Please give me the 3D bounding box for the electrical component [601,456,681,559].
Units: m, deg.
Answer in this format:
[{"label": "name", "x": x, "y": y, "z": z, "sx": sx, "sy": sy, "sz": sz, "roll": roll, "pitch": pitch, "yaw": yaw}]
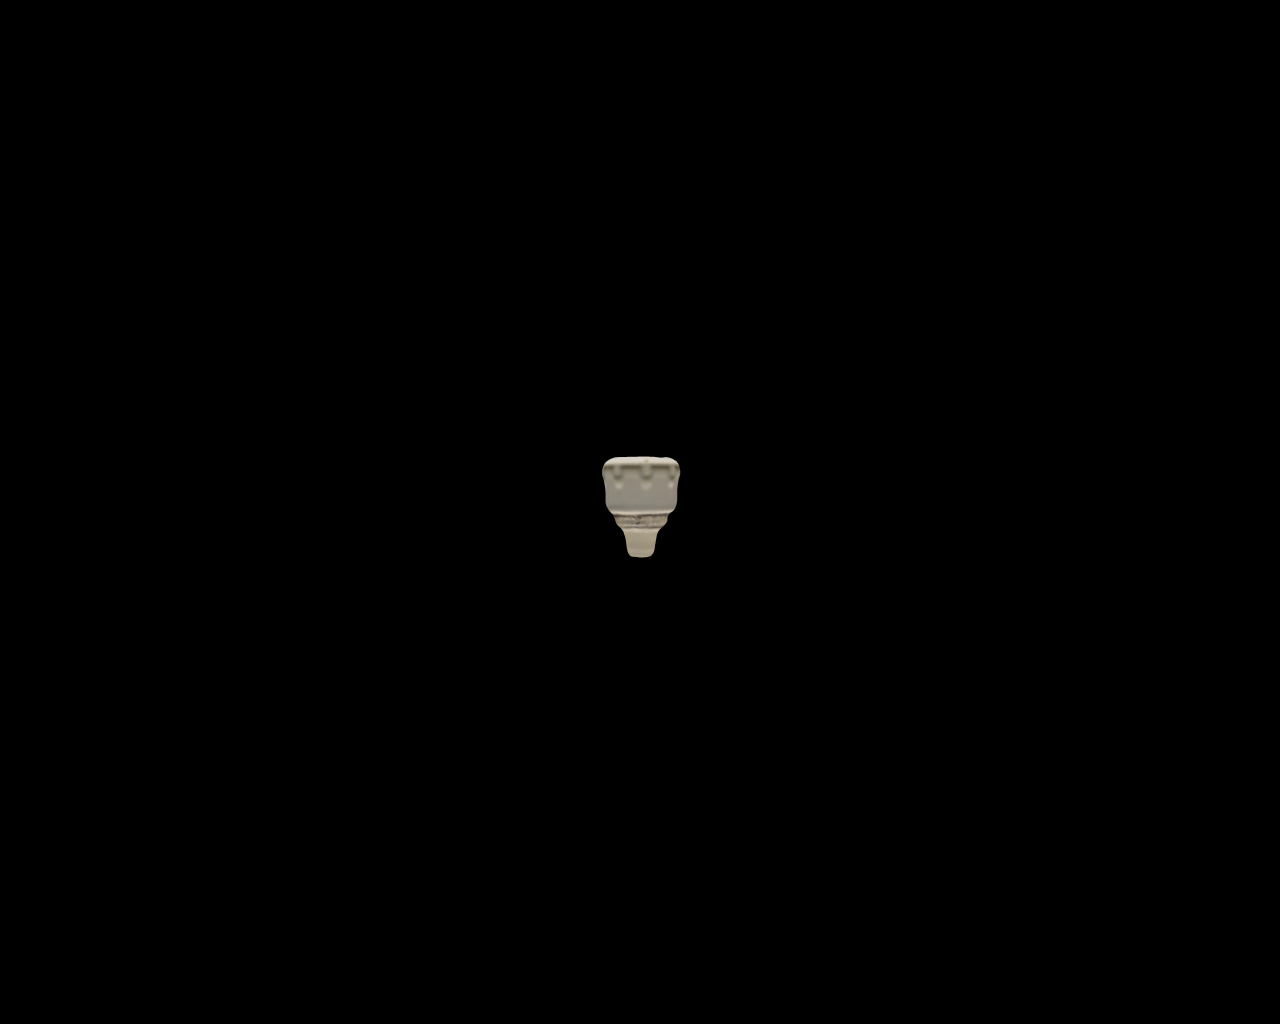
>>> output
[{"label": "electrical component", "x": 0.001, "y": -0.003, "z": 0.650, "sx": 0.048, "sy": 0.062, "sz": 0.048, "roll": 0, "pitch": 0, "yaw": 0}]
